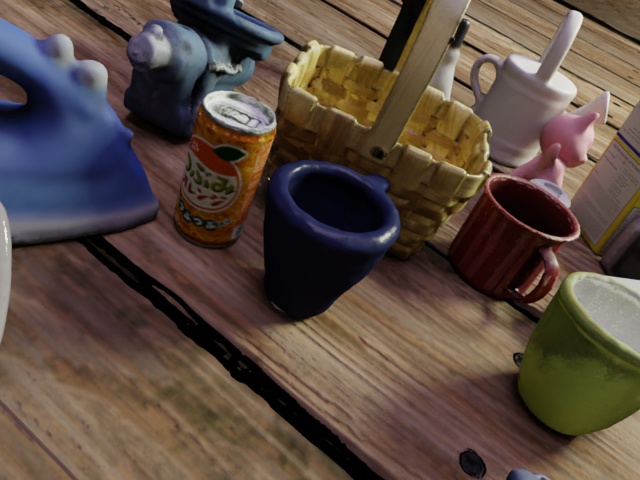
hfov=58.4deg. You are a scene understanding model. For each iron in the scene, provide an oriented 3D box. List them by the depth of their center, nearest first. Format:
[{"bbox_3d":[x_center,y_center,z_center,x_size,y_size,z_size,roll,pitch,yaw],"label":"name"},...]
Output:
[{"bbox_3d":[-0.217,-0.083,0.342,0.259,0.141,0.118,5,40,-26],"label":"iron"}]

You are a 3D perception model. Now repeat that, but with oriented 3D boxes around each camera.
[{"bbox_3d":[0.400,0.035,0.594,0.137,0.101,0.143,2,41,-28],"label":"camera"}]

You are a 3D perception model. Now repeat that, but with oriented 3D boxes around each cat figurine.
[{"bbox_3d":[0.286,-0.107,0.693,0.067,0.117,0.128,38,38,18],"label":"cat figurine"}]

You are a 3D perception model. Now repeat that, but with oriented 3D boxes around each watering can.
[{"bbox_3d":[0.285,-0.197,0.741,0.173,0.194,0.101,18,36,-10],"label":"watering can"}]

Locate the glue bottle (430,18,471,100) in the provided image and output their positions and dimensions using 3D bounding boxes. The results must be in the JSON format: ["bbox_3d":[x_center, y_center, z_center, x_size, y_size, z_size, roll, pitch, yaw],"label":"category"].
[{"bbox_3d":[0.105,-0.143,0.583,0.078,0.173,0.037,4,40,-26],"label":"glue bottle"}]

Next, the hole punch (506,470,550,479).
[{"bbox_3d":[0.130,0.166,0.276,0.108,0.091,0.101,31,36,8],"label":"hole punch"}]

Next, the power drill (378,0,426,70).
[{"bbox_3d":[0.110,-0.247,0.688,0.076,0.208,0.229,17,36,-10],"label":"power drill"}]

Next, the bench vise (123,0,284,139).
[{"bbox_3d":[-0.086,-0.209,0.513,0.122,0.219,0.207,17,36,-11],"label":"bench vise"}]

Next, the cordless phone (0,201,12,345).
[{"bbox_3d":[-0.206,-0.018,0.229,0.148,0.185,0.094,0,42,-30],"label":"cordless phone"}]

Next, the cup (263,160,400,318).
[{"bbox_3d":[0.004,0.001,0.407,0.091,0.095,0.118,36,37,16],"label":"cup"}]
